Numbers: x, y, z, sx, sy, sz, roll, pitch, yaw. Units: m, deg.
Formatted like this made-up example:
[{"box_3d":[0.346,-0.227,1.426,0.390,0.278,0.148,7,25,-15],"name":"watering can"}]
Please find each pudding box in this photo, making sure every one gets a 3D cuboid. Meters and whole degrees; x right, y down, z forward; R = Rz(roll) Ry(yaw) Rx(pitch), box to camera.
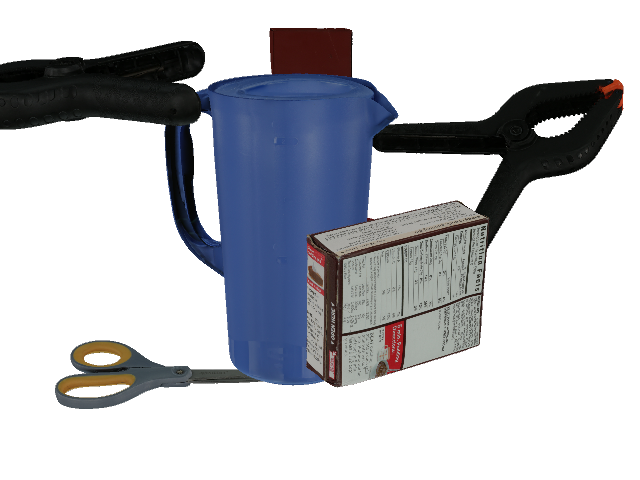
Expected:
[{"box_3d":[0.047,0.031,0.644,0.113,0.090,0.039,-14,27,-30],"name":"pudding box"}]

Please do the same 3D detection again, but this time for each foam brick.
[{"box_3d":[-0.009,-0.178,1.028,0.078,0.051,0.053,0,13,-4],"name":"foam brick"}]

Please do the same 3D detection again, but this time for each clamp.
[{"box_3d":[0.164,-0.070,0.884,0.210,0.164,0.036,-21,-39,-2],"name":"clamp"},{"box_3d":[-0.151,-0.099,0.678,0.171,0.039,0.120,1,20,5],"name":"clamp"}]

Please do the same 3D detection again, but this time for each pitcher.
[{"box_3d":[-0.033,-0.013,0.868,0.144,0.243,0.149,-10,20,-31],"name":"pitcher"}]

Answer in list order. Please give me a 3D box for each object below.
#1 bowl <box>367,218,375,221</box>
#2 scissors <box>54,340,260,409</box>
[{"box_3d":[0.037,0.044,1.038,0.162,0.055,0.162,8,35,-6],"name":"bowl"},{"box_3d":[-0.138,0.112,0.959,0.201,0.016,0.096,-8,32,-18],"name":"scissors"}]
